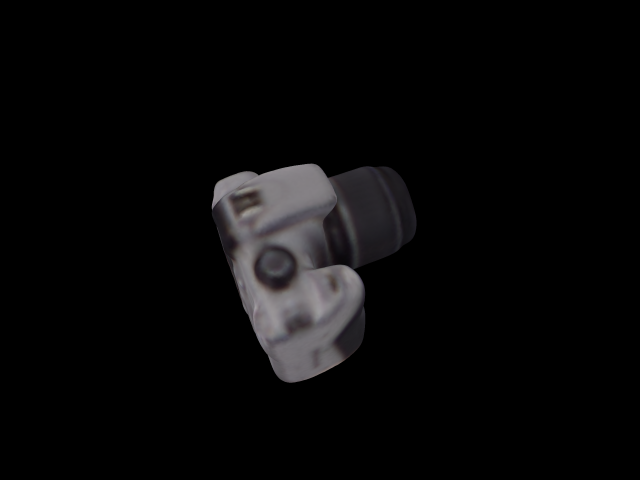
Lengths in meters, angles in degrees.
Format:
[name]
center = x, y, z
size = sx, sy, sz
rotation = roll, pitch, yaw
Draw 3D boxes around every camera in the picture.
[camera]
center = 0.004, 0.001, 0.400
size = 0.137, 0.101, 0.143
rotation = -20, 59, -12
